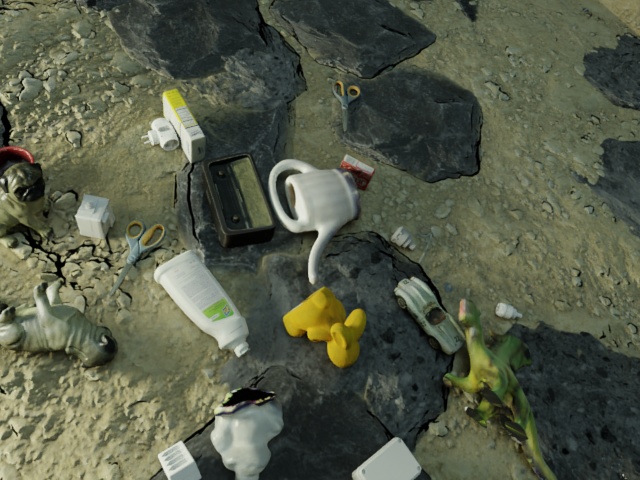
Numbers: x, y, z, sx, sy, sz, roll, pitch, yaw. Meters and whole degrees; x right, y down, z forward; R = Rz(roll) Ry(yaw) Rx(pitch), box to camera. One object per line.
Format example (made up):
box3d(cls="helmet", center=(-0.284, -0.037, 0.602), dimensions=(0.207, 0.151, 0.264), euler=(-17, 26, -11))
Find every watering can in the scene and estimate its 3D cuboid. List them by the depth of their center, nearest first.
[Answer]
box3d(cls="watering can", center=(0.004, -0.063, 1.256), dimensions=(0.225, 0.102, 0.354), euler=(-12, 62, -21))

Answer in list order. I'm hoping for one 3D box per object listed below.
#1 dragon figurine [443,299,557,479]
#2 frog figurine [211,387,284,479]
box3d(cls="dragon figurine", center=(0.418, 0.307, 1.128), dimensions=(0.409, 0.120, 0.247), euler=(51, 50, -4))
box3d(cls="frog figurine", center=(-0.132, 0.366, 0.968), dimensions=(0.138, 0.122, 0.158), euler=(-12, 98, -30))
